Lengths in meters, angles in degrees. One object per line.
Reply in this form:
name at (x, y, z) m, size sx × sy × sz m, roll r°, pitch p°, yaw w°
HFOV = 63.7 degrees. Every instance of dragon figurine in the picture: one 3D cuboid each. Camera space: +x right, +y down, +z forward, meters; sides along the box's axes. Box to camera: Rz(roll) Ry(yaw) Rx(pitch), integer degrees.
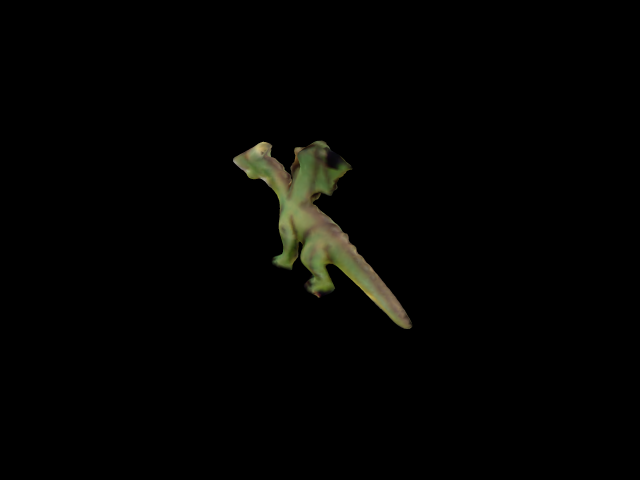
dragon figurine at (0.003, -0.043, 0.850) m, size 0.414 × 0.237 × 0.124 m, roll 31°, pitch 48°, yaw 32°
